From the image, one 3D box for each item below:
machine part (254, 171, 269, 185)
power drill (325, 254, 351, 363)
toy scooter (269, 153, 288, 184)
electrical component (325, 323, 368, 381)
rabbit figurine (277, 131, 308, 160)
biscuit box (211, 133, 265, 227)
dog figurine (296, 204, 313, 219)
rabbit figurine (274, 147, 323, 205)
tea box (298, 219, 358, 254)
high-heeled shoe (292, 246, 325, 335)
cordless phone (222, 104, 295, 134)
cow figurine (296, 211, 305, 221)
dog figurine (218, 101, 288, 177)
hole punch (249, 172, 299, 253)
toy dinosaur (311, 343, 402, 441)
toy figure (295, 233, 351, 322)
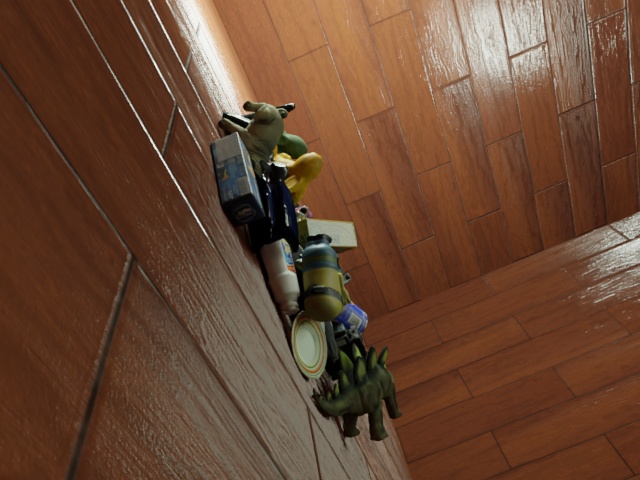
[{"bbox_3d":[-0.152,-0.130,1.121,0.138,0.084,0.039,57,32,-23],"label":"machine part"},{"bbox_3d":[0.007,0.137,1.223,0.207,0.086,0.232,101,-31,-48],"label":"power drill"},{"bbox_3d":[-0.135,-0.143,1.313,0.184,0.075,0.135,45,-49,51],"label":"toy scooter"},{"bbox_3d":[0.056,0.274,1.344,0.058,0.115,0.134,-111,179,-60],"label":"electrical component"},{"bbox_3d":[-0.125,-0.260,1.545,0.121,0.170,0.158,-110,177,-54],"label":"rabbit figurine"},{"bbox_3d":[-0.153,-0.113,0.988,0.062,0.059,0.203,65,4,-46],"label":"biscuit box"},{"bbox_3d":[-0.061,-0.030,1.657,0.219,0.108,0.191,65,1,-87],"label":"dog figurine"},{"bbox_3d":[-0.078,-0.179,1.402,0.121,0.173,0.162,54,35,-56],"label":"rabbit figurine"},{"bbox_3d":[-0.003,-0.004,1.265,0.169,0.098,0.068,4,72,-48],"label":"tea box"},{"bbox_3d":[-0.039,0.112,1.170,0.145,0.086,0.249,62,13,-49],"label":"high-heeled shoe"},{"bbox_3d":[-0.148,-0.306,1.357,0.147,0.184,0.088,-101,173,-77],"label":"cordless phone"},{"bbox_3d":[-0.056,0.004,1.449,0.068,0.098,0.167,15,-30,45],"label":"cow figurine"},{"bbox_3d":[-0.127,-0.209,1.217,0.121,0.172,0.191,44,14,-55],"label":"dog figurine"},{"bbox_3d":[-0.077,-0.042,1.010,0.115,0.092,0.142,122,-33,-54],"label":"hole punch"},{"bbox_3d":[0.092,0.337,1.195,0.471,0.105,0.198,1,80,-68],"label":"toy dinosaur"},{"bbox_3d":[-0.001,0.074,1.066,0.089,0.082,0.180,15,61,-44],"label":"toy figure"}]
